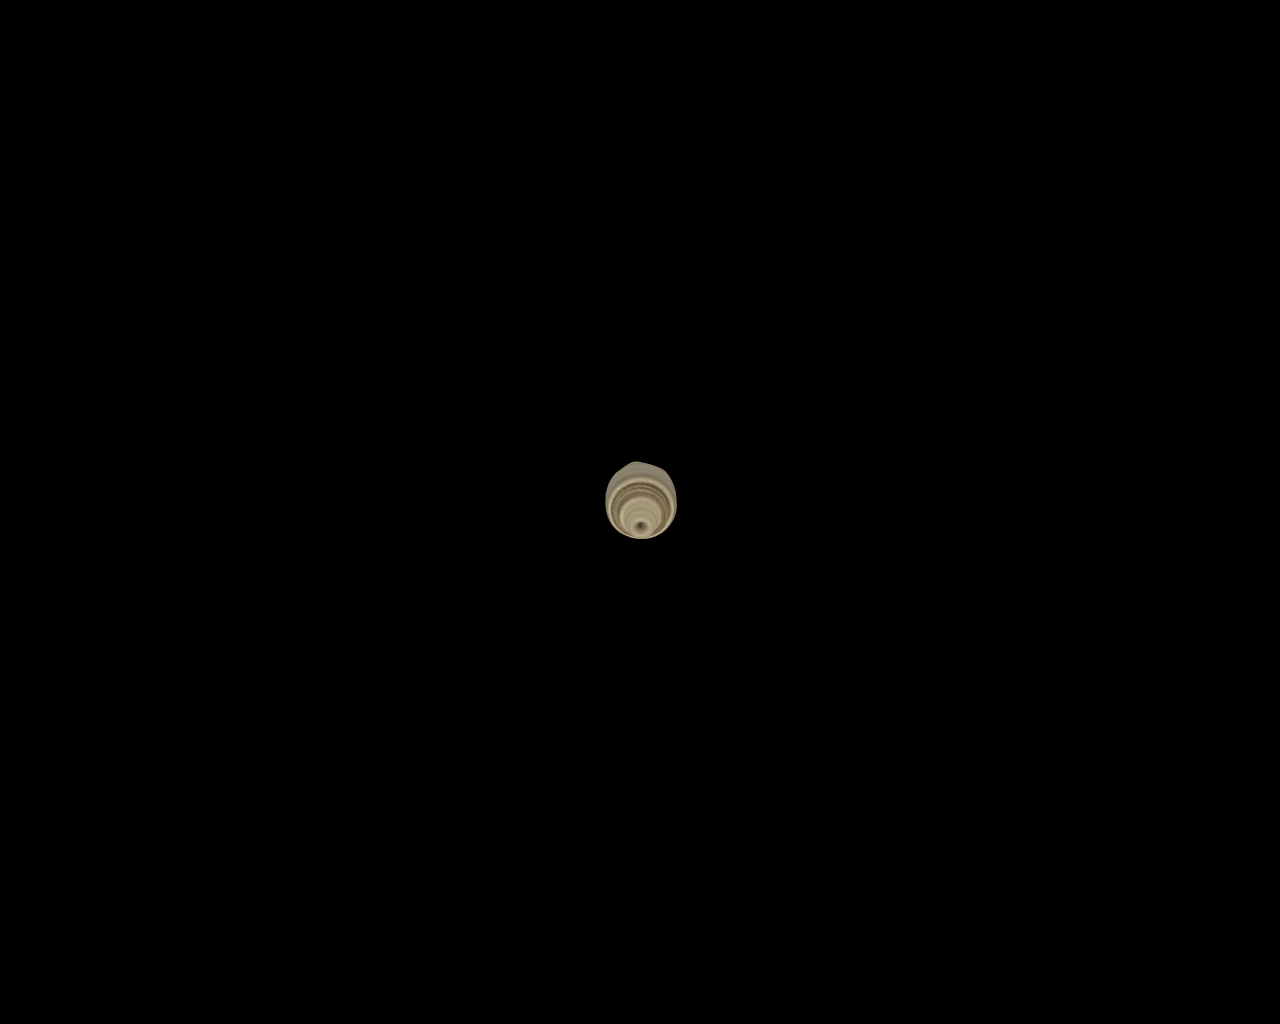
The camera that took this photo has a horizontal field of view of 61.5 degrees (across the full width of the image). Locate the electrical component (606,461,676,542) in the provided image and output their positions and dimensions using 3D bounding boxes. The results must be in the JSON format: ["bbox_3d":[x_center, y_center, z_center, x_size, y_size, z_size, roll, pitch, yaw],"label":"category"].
[{"bbox_3d":[0.001,-0.003,0.650,0.043,0.043,0.062,0,23,0],"label":"electrical component"}]
